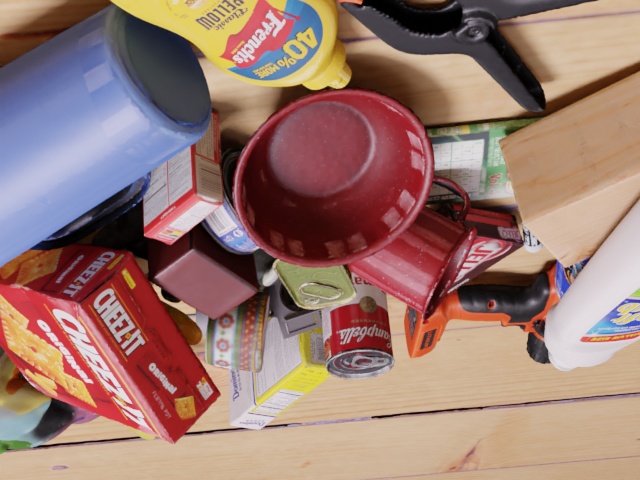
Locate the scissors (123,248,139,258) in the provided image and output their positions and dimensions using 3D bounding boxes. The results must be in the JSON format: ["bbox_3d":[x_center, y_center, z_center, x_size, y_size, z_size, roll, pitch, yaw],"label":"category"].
[{"bbox_3d":[-0.209,0.060,1.087,0.096,0.016,0.202,5,147,-13],"label":"scissors"}]

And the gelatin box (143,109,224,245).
[{"bbox_3d":[-0.109,-0.052,0.842,0.030,0.089,0.073,18,143,-37],"label":"gelatin box"}]

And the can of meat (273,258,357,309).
[{"bbox_3d":[-0.006,0.001,0.947,0.057,0.084,0.102,-12,148,11],"label":"can of meat"}]

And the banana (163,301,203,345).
[{"bbox_3d":[-0.166,0.070,0.998,0.069,0.037,0.198,24,170,-21],"label":"banana"}]

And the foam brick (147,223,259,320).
[{"bbox_3d":[-0.097,0.019,0.882,0.051,0.053,0.078,-35,130,23],"label":"foam brick"}]

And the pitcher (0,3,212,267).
[{"bbox_3d":[-0.194,-0.067,0.779,0.243,0.149,0.145,-25,100,26],"label":"pitcher"}]

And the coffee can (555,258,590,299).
[{"bbox_3d":[0.267,0.005,0.969,0.103,0.103,0.140,-8,149,6],"label":"coffee can"}]

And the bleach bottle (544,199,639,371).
[{"bbox_3d":[0.258,0.040,0.866,0.102,0.068,0.251,0,148,-16],"label":"bleach bottle"}]

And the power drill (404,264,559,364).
[{"bbox_3d":[0.187,0.084,1.138,0.187,0.057,0.184,-5,145,-4],"label":"power drill"}]

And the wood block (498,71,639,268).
[{"bbox_3d":[0.259,-0.071,0.837,0.206,0.090,0.090,-26,144,23],"label":"wood block"}]

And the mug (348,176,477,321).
[{"bbox_3d":[0.083,-0.001,0.915,0.081,0.117,0.093,30,-174,14],"label":"mug"}]

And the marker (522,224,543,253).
[{"bbox_3d":[0.196,-0.019,0.987,0.020,0.020,0.121,-10,156,9],"label":"marker"}]

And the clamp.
[{"bbox_3d":[0.109,-0.153,0.752,0.209,0.036,0.165,6,149,-11],"label":"clamp"}]

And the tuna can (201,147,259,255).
[{"bbox_3d":[-0.065,-0.033,0.883,0.034,0.086,0.086,-29,141,31],"label":"tuna can"}]

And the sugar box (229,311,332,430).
[{"bbox_3d":[-0.043,0.130,1.150,0.048,0.093,0.176,12,146,-25],"label":"sugar box"}]

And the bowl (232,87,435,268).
[{"bbox_3d":[0.006,-0.058,0.846,0.162,0.055,0.162,-7,125,-11],"label":"bowl"}]

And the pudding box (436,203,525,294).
[{"bbox_3d":[0.122,0.010,1.012,0.089,0.039,0.114,9,150,-35],"label":"pudding box"}]

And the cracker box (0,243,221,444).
[{"bbox_3d":[-0.208,0.080,0.928,0.214,0.072,0.164,8,136,45],"label":"cracker box"}]

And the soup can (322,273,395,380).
[{"bbox_3d":[0.036,0.080,1.065,0.068,0.102,0.068,-3,149,-2],"label":"soup can"}]

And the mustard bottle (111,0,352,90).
[{"bbox_3d":[-0.045,-0.152,0.714,0.096,0.058,0.191,-31,141,29],"label":"mustard bottle"}]
